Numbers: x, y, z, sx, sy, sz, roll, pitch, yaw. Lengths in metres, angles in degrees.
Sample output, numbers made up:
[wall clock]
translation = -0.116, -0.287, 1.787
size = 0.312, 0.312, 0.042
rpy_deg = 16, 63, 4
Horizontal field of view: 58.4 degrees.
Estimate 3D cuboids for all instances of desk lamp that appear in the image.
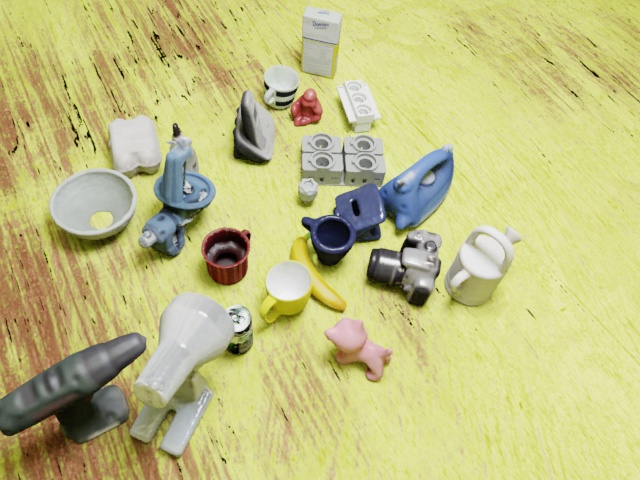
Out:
[desk lamp]
translation = -0.225, 0.215, 0.921
size = 0.118, 0.213, 0.203
rpy_deg = 20, 57, 7

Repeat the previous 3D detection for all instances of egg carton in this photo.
[egg carton]
translation = -0.410, -0.209, 1.264
size = 0.107, 0.069, 0.150
rpy_deg = -13, 59, -14

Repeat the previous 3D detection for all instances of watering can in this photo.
[watering can]
translation = 0.318, 0.035, 1.110
size = 0.100, 0.194, 0.173
rpy_deg = 26, 58, 11

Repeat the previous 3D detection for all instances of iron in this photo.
[iron]
translation = 0.229, -0.142, 1.248
size = 0.118, 0.141, 0.259
rpy_deg = 40, 61, 19

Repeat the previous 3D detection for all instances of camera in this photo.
[camera]
translation = 0.168, 0.041, 1.146
size = 0.136, 0.101, 0.143
rpy_deg = 13, 56, 2

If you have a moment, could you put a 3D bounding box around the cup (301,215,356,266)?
[cup]
translation = 0.011, 0.004, 1.156
size = 0.117, 0.095, 0.092
rpy_deg = 28, 58, 12

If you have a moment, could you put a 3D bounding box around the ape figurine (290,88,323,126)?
[ape figurine]
translation = -0.028, -0.323, 1.368
size = 0.077, 0.092, 0.076
rpy_deg = 22, 57, 9

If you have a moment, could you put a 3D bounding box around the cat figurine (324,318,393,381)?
[cat figurine]
translation = 0.072, 0.186, 1.030
size = 0.127, 0.118, 0.067
rpy_deg = 24, 58, 10

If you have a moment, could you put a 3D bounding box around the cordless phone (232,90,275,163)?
[cordless phone]
translation = -0.146, -0.276, 1.268
size = 0.094, 0.185, 0.147
rpy_deg = 2, 57, -5

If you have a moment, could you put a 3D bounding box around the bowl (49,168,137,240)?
[bowl]
translation = -0.449, -0.061, 1.159
size = 0.167, 0.075, 0.167
rpy_deg = 3, 57, -4

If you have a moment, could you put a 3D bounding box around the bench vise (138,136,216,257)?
[bench vise]
translation = -0.272, -0.080, 1.105
size = 0.121, 0.220, 0.207
rpy_deg = 9, 56, 0

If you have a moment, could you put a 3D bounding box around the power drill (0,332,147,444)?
[power drill]
translation = -0.367, 0.238, 0.892
size = 0.230, 0.208, 0.075
rpy_deg = -25, 63, -21

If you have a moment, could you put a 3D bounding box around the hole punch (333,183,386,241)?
[hole punch]
translation = 0.081, -0.055, 1.205
size = 0.101, 0.091, 0.108
rpy_deg = -7, 58, -10

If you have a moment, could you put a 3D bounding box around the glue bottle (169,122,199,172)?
[glue bottle]
translation = -0.291, -0.181, 1.197
size = 0.037, 0.173, 0.078
rpy_deg = 25, 58, 10
